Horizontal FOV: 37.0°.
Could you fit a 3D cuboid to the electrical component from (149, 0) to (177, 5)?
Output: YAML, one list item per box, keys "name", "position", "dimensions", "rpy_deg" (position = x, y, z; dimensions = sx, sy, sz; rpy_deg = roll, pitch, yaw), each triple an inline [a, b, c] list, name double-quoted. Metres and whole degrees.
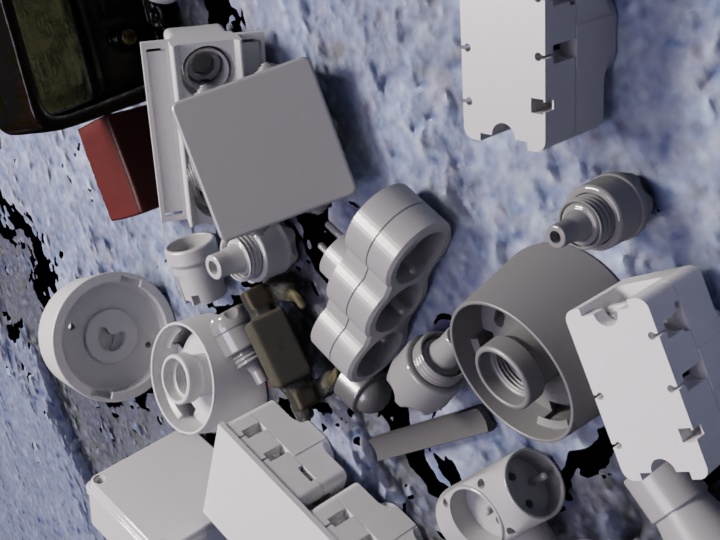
- name: "electrical component"
  position: [-0.126, -0.210, 0.712]
  dimensions: [0.055, 0.048, 0.066]
  rpy_deg: [-42, 76, 42]

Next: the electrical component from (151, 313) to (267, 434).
- name: "electrical component"
  position: [-0.122, 0.084, 0.865]
  dimensions: [0.099, 0.064, 0.099]
  rpy_deg: [8, 101, 47]

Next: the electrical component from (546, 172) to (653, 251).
- name: "electrical component"
  position: [0.113, -0.025, 0.520]
  dimensions: [0.035, 0.061, 0.035]
  rpy_deg: [25, 127, 39]

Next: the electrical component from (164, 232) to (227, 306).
- name: "electrical component"
  position: [-0.125, 0.000, 0.825]
  dimensions: [0.040, 0.040, 0.046]
  rpy_deg: [11, 123, 46]

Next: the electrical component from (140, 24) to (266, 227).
- name: "electrical component"
  position: [-0.102, -0.099, 0.721]
  dimensions: [0.063, 0.079, 0.121]
  rpy_deg: [-125, 30, -60]

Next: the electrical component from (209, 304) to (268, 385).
- name: "electrical component"
  position: [-0.087, 0.058, 0.816]
  dimensions: [0.035, 0.035, 0.061]
  rpy_deg: [-30, 89, 51]

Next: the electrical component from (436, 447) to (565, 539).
- name: "electrical component"
  position: [0.093, 0.156, 0.651]
  dimensions: [0.079, 0.044, 0.077]
  rpy_deg: [57, 141, 9]

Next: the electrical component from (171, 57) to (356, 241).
- name: "electrical component"
  position: [-0.060, -0.074, 0.666]
  dimensions: [0.048, 0.100, 0.099]
  rpy_deg: [-149, 38, -80]

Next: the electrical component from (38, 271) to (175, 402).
- name: "electrical component"
  position: [-0.218, 0.054, 0.908]
  dimensions: [0.060, 0.108, 0.108]
  rpy_deg: [2, 111, 55]

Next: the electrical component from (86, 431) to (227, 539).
- name: "electrical component"
  position: [-0.156, 0.200, 0.909]
  dimensions: [0.109, 0.109, 0.056]
  rpy_deg: [34, 134, 33]

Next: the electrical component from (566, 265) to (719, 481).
- name: "electrical component"
  position: [0.149, 0.049, 0.522]
  dimensions: [0.050, 0.056, 0.089]
  rpy_deg: [-16, 97, 51]

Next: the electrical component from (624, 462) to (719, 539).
- name: "electrical component"
  position: [0.167, 0.124, 0.553]
  dimensions: [0.065, 0.044, 0.044]
  rpy_deg: [57, 141, 19]

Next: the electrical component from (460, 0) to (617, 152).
- name: "electrical component"
  position: [0.085, -0.109, 0.513]
  dimensions: [0.050, 0.056, 0.089]
  rpy_deg: [19, 122, 43]

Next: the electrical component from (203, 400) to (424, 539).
- name: "electrical component"
  position: [-0.031, 0.196, 0.802]
  dimensions: [0.186, 0.060, 0.105]
  rpy_deg: [40, 135, 28]

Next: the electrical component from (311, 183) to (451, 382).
- name: "electrical component"
  position: [0.000, 0.000, 0.670]
  dimensions: [0.074, 0.052, 0.138]
  rpy_deg: [44, 137, 24]

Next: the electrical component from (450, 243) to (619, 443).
- name: "electrical component"
  position: [0.099, 0.042, 0.589]
  dimensions: [0.099, 0.064, 0.099]
  rpy_deg: [39, 148, 30]

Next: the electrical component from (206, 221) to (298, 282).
- name: "electrical component"
  position: [-0.077, -0.011, 0.745]
  dimensions: [0.043, 0.062, 0.043]
  rpy_deg: [25, 127, 39]

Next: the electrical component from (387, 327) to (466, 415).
- name: "electrical component"
  position: [0.046, 0.057, 0.655]
  dimensions: [0.043, 0.043, 0.062]
  rpy_deg: [52, 138, 16]
